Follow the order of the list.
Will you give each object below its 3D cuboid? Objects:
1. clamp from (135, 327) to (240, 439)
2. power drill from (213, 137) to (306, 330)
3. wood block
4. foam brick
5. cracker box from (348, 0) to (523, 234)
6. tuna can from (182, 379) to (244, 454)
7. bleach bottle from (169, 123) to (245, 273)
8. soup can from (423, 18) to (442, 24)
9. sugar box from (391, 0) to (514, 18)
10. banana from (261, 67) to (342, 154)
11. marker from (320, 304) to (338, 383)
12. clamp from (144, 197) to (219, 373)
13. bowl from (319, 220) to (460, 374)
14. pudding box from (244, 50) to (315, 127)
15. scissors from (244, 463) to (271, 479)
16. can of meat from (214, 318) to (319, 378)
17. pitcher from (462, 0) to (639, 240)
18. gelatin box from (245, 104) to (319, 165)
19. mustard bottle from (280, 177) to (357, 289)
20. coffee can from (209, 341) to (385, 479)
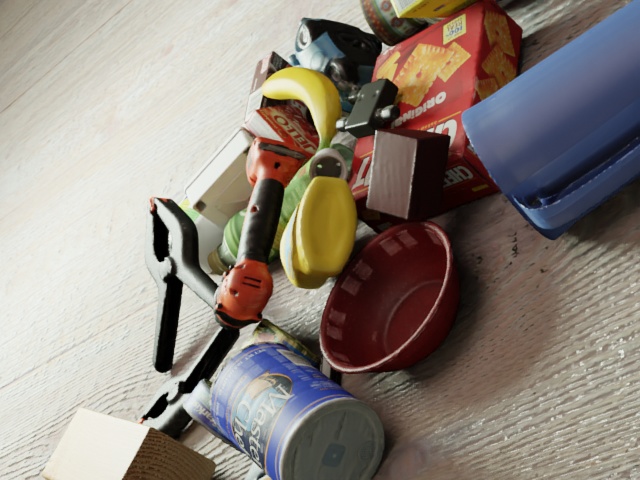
[{"bbox_3d":[-0.147,0.180,1.186,0.172,0.039,0.120,-46,22,23],"label":"clamp"},{"bbox_3d":[-0.068,-0.001,1.118,0.185,0.057,0.187,135,147,-72],"label":"power drill"},{"bbox_3d":[-0.208,0.247,1.139,0.206,0.090,0.090,-5,54,58],"label":"wood block"},{"bbox_3d":[0.081,-0.062,0.989,0.051,0.052,0.078,18,108,39],"label":"foam brick"},{"bbox_3d":[0.117,-0.128,1.103,0.164,0.072,0.213,-22,43,43],"label":"cracker box"},{"bbox_3d":[-0.094,0.177,1.069,0.034,0.086,0.086,-53,30,-3],"label":"tuna can"},{"bbox_3d":[-0.117,-0.079,1.391,0.103,0.068,0.250,10,66,54],"label":"bleach bottle"},{"bbox_3d":[0.141,-0.307,1.257,0.069,0.068,0.102,-37,35,27],"label":"soup can"},{"bbox_3d":[0.156,-0.269,1.112,0.094,0.175,0.048,-27,79,40],"label":"sugar box"},{"bbox_3d":[-0.018,-0.161,1.208,0.070,0.037,0.198,-46,34,8],"label":"banana"},{"bbox_3d":[0.011,0.109,1.058,0.020,0.020,0.121,-32,36,33],"label":"marker"},{"bbox_3d":[-0.165,0.036,1.275,0.165,0.036,0.210,-31,63,42],"label":"clamp"},{"bbox_3d":[0.075,0.062,0.980,0.162,0.055,0.162,-36,34,29],"label":"bowl"},{"bbox_3d":[-0.046,-0.172,1.358,0.039,0.090,0.113,-27,40,41],"label":"pudding box"},{"bbox_3d":[-0.080,0.244,1.051,0.202,0.016,0.096,-26,38,39],"label":"scissors"},{"bbox_3d":[-0.053,0.132,1.078,0.084,0.057,0.102,-53,20,-4],"label":"can of meat"},{"bbox_3d":[0.246,-0.111,0.852,0.243,0.144,0.149,-36,66,22],"label":"pitcher"},{"bbox_3d":[-0.034,-0.120,1.265,0.089,0.073,0.030,48,124,17],"label":"gelatin box"},{"bbox_3d":[-0.007,0.001,1.107,0.192,0.058,0.096,132,141,-76],"label":"mustard bottle"},{"bbox_3d":[-0.023,0.163,0.953,0.103,0.102,0.140,-56,36,-4],"label":"coffee can"}]
